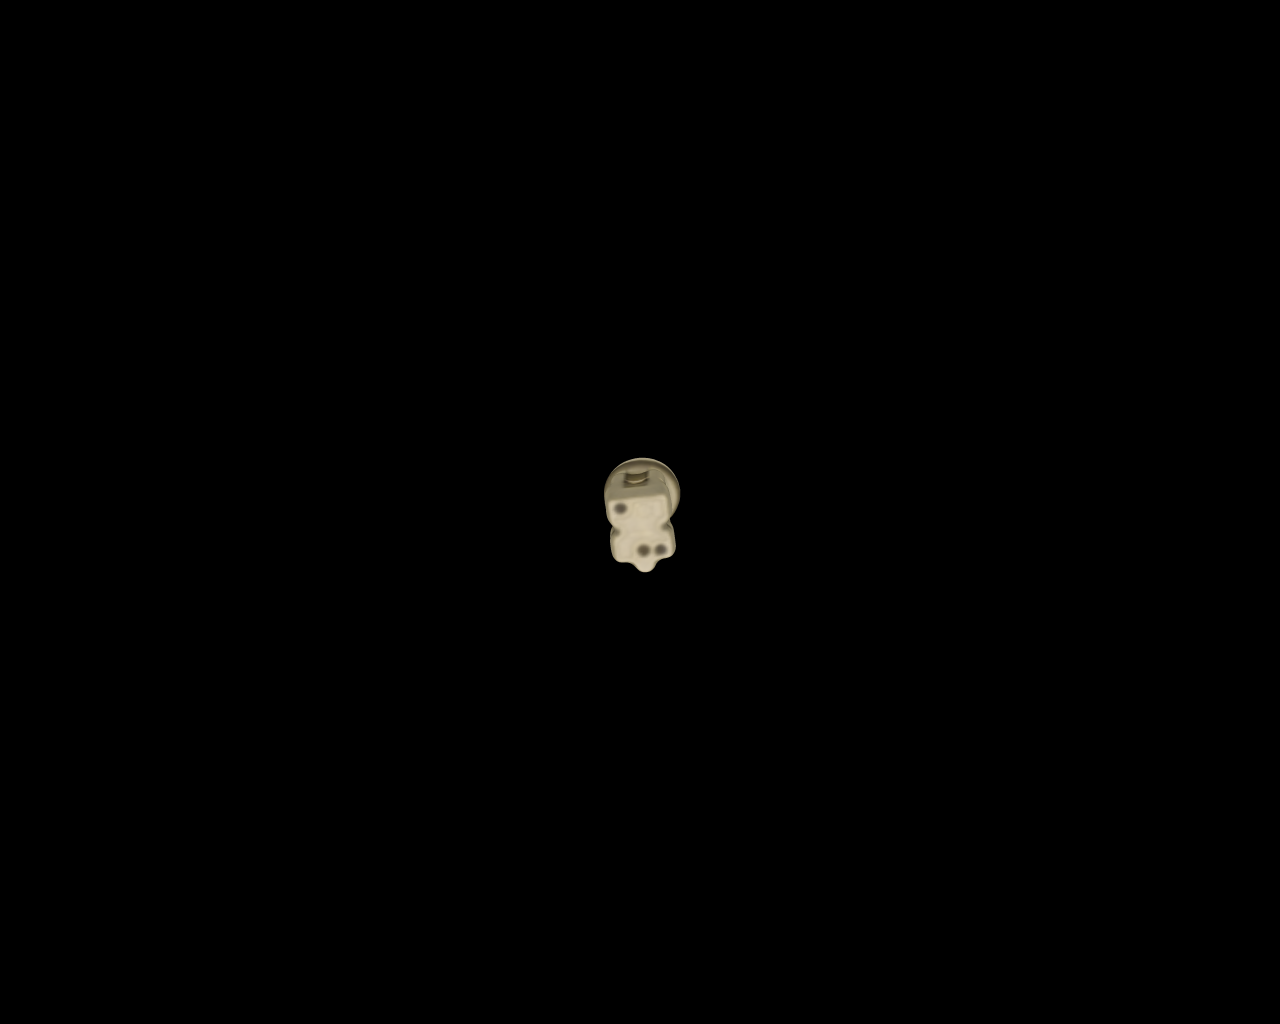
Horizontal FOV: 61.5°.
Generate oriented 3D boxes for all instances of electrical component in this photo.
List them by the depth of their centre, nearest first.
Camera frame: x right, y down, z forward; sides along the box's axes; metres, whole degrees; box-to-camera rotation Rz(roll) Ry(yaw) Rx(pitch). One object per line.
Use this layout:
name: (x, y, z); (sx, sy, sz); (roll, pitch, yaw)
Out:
electrical component: (0.001, -0.003, 0.650); (0.048, 0.066, 0.055); (-4, 28, 2)
